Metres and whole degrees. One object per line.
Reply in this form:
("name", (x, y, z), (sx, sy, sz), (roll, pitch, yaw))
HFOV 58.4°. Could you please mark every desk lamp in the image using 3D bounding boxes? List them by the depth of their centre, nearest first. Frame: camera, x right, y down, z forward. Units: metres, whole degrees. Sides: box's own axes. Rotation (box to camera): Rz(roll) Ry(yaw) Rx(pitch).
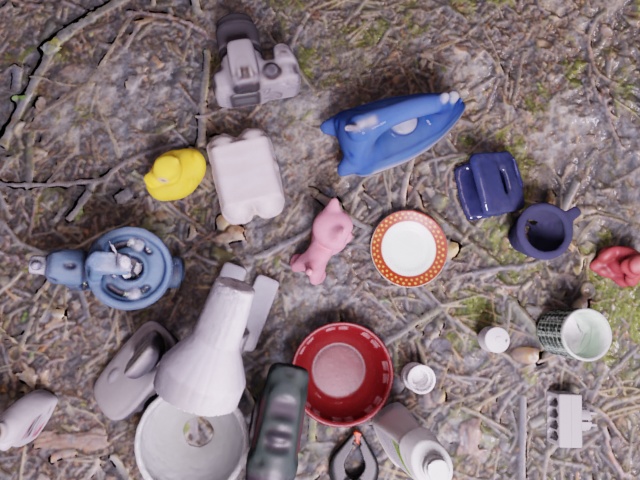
("desk lamp", (-0.141, 0.132, 0.820), (0.118, 0.213, 0.203), (20, 82, -2))

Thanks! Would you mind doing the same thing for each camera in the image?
("camera", (-0.111, -0.299, 0.928), (0.143, 0.100, 0.137), (-11, 85, -6))

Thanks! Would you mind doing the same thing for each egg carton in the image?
("egg carton", (-0.117, -0.103, 0.921), (0.107, 0.069, 0.150), (-15, 85, -6))

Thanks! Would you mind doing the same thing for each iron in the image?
("iron", (0.137, -0.196, 0.918), (0.258, 0.141, 0.119), (-21, 86, -7))

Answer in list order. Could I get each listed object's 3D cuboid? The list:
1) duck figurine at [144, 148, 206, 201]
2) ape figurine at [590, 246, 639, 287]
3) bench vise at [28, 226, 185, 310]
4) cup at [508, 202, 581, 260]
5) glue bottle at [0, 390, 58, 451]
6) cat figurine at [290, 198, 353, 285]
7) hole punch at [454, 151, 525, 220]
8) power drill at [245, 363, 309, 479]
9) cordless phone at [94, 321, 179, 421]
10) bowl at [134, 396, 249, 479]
("duck figurine", (-0.231, -0.110, 0.903), (0.104, 0.086, 0.077), (-34, 87, -8))
("ape figurine", (0.509, 0.041, 0.951), (0.076, 0.092, 0.078), (-23, 86, -7))
("bench vise", (-0.310, 0.049, 0.811), (0.207, 0.219, 0.121), (-15, 85, -6))
("cup", (0.361, -0.017, 0.942), (0.118, 0.095, 0.092), (-31, 87, -8))
("glue bottle", (-0.426, 0.259, 0.801), (0.037, 0.173, 0.078), (25, 82, -2))
("cat figurine", (0.008, 0.003, 0.896), (0.067, 0.117, 0.128), (30, 82, -1))
("hole punch", (0.287, -0.095, 0.946), (0.101, 0.091, 0.109), (-13, 85, -6))
("power drill", (-0.064, 0.287, 0.813), (0.075, 0.208, 0.230), (10, 83, -3))
("cordless phone", (-0.269, 0.191, 0.816), (0.094, 0.185, 0.148), (37, 82, 0))
("bowl", (-0.189, 0.300, 0.867), (0.167, 0.074, 0.167), (1, 84, -5))
